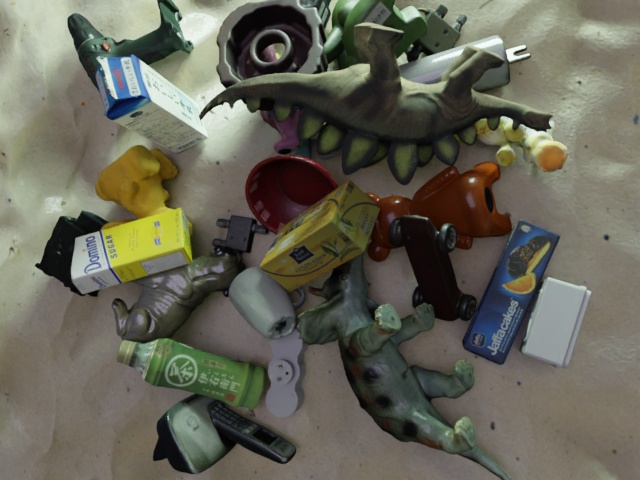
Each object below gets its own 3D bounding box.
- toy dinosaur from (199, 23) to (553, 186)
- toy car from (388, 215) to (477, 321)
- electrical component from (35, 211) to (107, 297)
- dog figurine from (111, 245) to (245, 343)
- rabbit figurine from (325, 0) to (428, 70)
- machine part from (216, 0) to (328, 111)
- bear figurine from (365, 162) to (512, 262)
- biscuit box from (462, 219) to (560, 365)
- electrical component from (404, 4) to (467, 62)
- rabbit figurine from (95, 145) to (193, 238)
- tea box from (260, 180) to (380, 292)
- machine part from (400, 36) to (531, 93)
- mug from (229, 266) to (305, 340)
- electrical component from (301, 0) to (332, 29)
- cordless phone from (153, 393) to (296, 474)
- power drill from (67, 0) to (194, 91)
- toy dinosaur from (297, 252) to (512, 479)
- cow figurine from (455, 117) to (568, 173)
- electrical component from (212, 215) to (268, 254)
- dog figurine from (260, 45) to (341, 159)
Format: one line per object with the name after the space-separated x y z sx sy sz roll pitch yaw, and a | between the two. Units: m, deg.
0.074 -0.185 0.727 0.472 0.105 0.198 12 110 2 | toy dinosaur
0.160 0.038 0.752 0.089 0.201 0.053 10 47 40 | toy car
-0.426 0.019 0.960 0.115 0.058 0.134 27 90 14 | electrical component
-0.217 0.100 0.862 0.191 0.121 0.172 -5 81 13 | dog figurine
0.069 -0.332 0.856 0.159 0.121 0.170 -56 33 22 | rabbit figurine
-0.071 -0.279 0.810 0.179 0.056 0.179 -3 75 13 | machine part
0.165 -0.037 0.799 0.196 0.132 0.120 -15 91 36 | bear figurine
0.272 0.075 0.771 0.063 0.059 0.202 24 89 16 | biscuit box
0.179 -0.328 0.862 0.078 0.045 0.102 26 92 -12 | electrical component
-0.296 -0.053 0.910 0.162 0.122 0.173 -38 95 -1 | rabbit figurine
-0.002 -0.002 0.786 0.068 0.098 0.170 42 136 -18 | tea box
0.198 -0.251 0.827 0.243 0.079 0.079 -14 79 11 | machine part
-0.073 0.101 0.835 0.107 0.109 0.080 49 135 42 | mug
-0.014 -0.389 0.902 0.048 0.075 0.119 19 91 15 | electrical component
-0.138 0.304 0.799 0.184 0.146 0.088 18 96 18 | cordless phone
-0.349 -0.363 0.982 0.207 0.086 0.232 -26 79 6 | power drill
0.103 0.199 0.770 0.192 0.131 0.404 -30 87 46 | toy dinosaur
0.285 -0.158 0.794 0.167 0.098 0.068 30 131 14 | cow figurine
-0.134 -0.008 0.907 0.094 0.021 0.063 8 85 14 | electrical component
-0.036 -0.239 0.872 0.192 0.108 0.219 -19 75 12 | dog figurine
